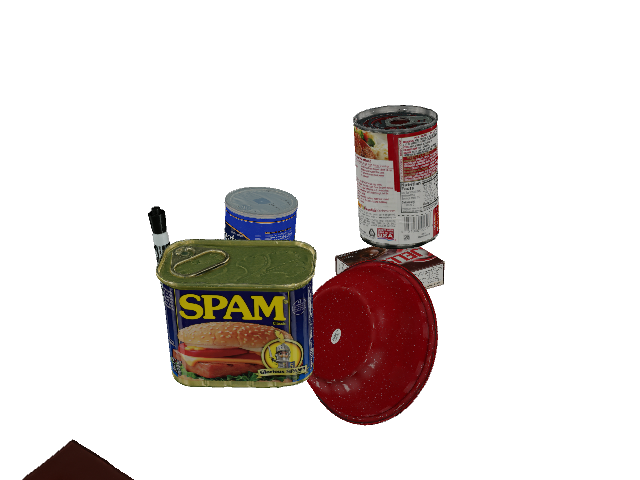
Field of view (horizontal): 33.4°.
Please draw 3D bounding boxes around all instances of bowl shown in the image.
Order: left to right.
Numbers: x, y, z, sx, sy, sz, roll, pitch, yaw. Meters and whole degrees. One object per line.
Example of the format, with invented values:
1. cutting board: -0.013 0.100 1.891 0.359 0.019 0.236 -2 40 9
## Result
1. bowl: 0.030 0.093 1.015 0.162 0.162 0.055 0 -11 41

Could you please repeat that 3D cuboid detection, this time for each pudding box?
1. pudding box: 0.088 0.038 1.361 0.113 0.039 0.090 -16 27 -25

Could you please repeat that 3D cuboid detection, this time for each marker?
1. marker: -0.173 0.019 1.185 0.020 0.121 0.020 -5 25 2

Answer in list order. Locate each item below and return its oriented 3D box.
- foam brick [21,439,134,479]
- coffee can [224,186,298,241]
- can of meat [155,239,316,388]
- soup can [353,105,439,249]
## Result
1. foam brick: -0.093 0.133 0.450 0.078 0.051 0.052 24 45 31
2. coffee can: -0.087 0.007 1.518 0.103 0.140 0.103 4 24 -2
3. can of meat: -0.053 0.049 0.706 0.102 0.084 0.057 1 29 3
4. soup can: 0.063 -0.052 0.868 0.068 0.102 0.068 -3 23 1
